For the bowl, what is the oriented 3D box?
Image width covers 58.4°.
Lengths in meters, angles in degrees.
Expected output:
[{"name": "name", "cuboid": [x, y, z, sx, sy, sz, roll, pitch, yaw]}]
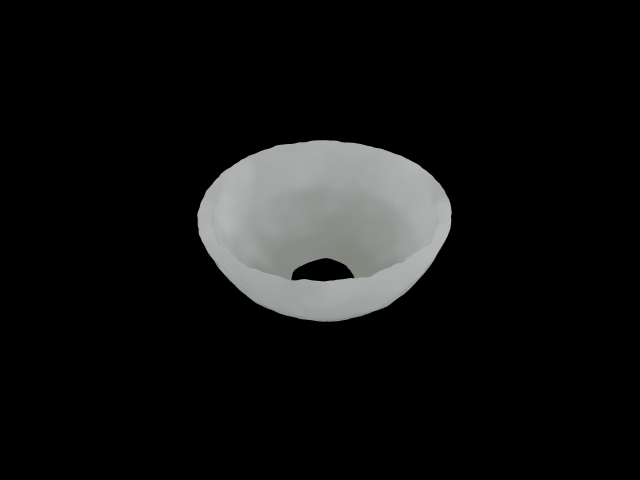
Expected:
[{"name": "bowl", "cuboid": [0.004, 0.001, 0.400, 0.167, 0.075, 0.167, 0, 39, 0]}]
